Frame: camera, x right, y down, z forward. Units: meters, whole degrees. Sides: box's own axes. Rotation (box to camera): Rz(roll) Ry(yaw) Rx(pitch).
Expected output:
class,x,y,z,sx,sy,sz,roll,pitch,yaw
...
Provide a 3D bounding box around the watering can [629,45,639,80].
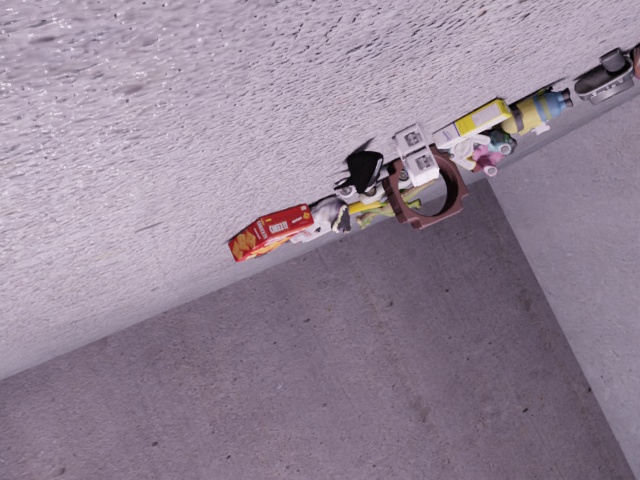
class,x,y,z,sx,sy,sz,roll,pitch,yaw
watering can,0.930,-0.491,1.350,0.223,0.104,0.348,-25,175,19

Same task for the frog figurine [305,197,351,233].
class,x,y,z,sx,sy,sz,roll,pitch,yaw
frog figurine,0.005,-0.078,1.549,0.160,0.121,0.139,14,-156,27

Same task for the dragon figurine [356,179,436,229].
class,x,y,z,sx,sy,sz,roll,pitch,yaw
dragon figurine,0.270,-0.146,2.083,0.244,0.124,0.403,-13,162,-26
